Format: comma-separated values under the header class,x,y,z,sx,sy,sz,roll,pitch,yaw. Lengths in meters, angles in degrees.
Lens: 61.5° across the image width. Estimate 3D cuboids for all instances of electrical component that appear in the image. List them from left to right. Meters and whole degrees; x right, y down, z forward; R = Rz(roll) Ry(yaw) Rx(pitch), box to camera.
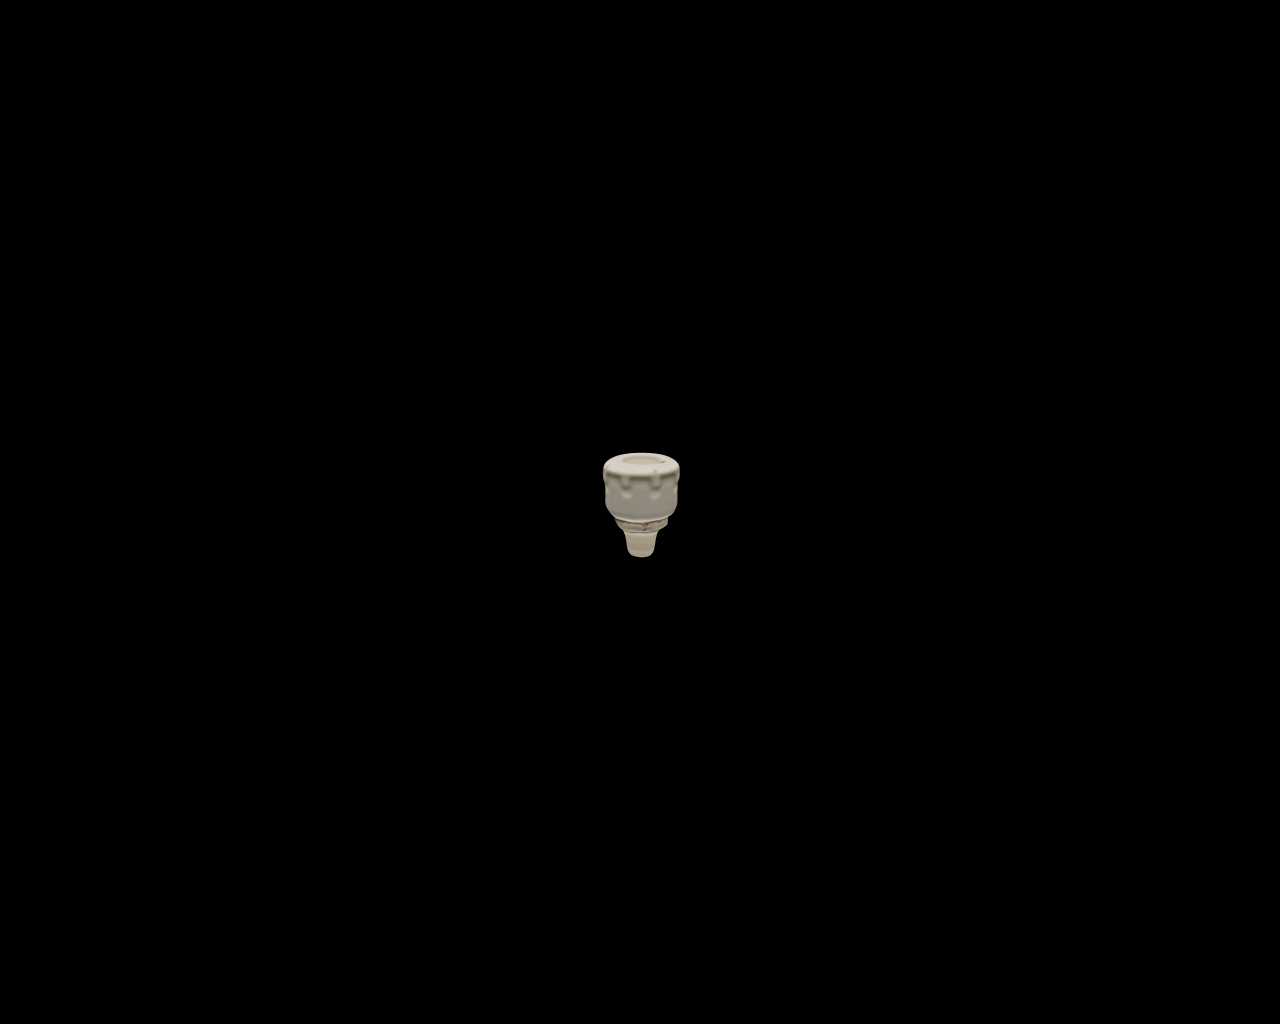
class,x,y,z,sx,sy,sz,roll,pitch,yaw
electrical component,0.001,-0.003,0.650,0.048,0.062,0.048,0,15,0
